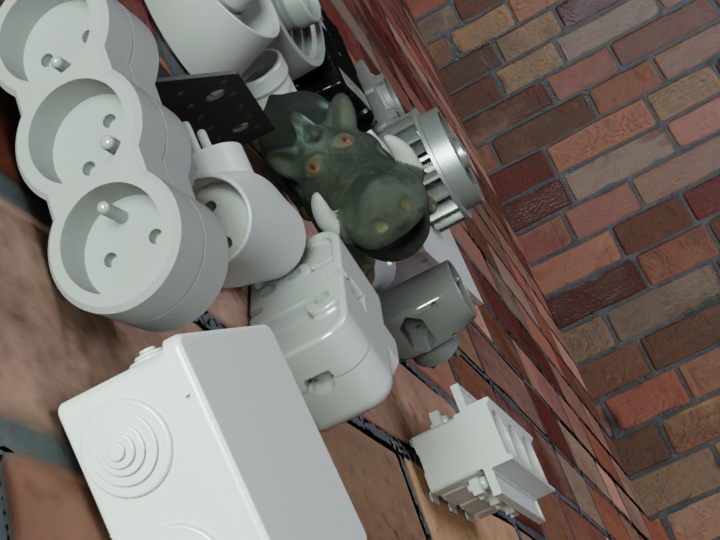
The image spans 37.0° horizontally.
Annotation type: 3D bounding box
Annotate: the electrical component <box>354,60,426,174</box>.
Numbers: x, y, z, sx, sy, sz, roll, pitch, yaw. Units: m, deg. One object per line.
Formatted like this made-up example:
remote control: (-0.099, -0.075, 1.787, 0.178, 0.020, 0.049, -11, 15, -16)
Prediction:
electrical component: (0.018, -0.115, 1.012, 0.089, 0.062, 0.150, 49, 18, -49)

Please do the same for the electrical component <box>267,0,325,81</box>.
electrical component: (-0.063, -0.186, 0.774, 0.108, 0.060, 0.108, 54, 25, -41)

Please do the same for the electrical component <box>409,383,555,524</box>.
electrical component: (0.085, 0.135, 0.746, 0.121, 0.063, 0.078, 43, 23, -59)

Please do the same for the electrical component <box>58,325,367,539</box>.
electrical component: (-0.046, 0.069, 0.356, 0.099, 0.048, 0.100, 65, 12, 7)

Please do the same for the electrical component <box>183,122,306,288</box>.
electrical component: (-0.065, -0.035, 0.516, 0.079, 0.043, 0.077, 65, 12, 11)

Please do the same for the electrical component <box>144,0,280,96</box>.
electrical component: (-0.099, -0.164, 0.670, 0.099, 0.064, 0.099, 43, 25, -25)

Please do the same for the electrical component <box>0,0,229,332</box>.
electrical component: (-0.088, -0.040, 0.410, 0.138, 0.052, 0.074, 68, 13, 19)

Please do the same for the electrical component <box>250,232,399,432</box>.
electrical component: (-0.018, 0.033, 0.546, 0.059, 0.054, 0.095, 56, 13, -29)

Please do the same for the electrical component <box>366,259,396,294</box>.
electrical component: (0.000, 0.000, 0.737, 0.040, 0.040, 0.046, 63, 17, 2)

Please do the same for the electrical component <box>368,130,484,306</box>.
electrical component: (0.032, -0.024, 0.873, 0.105, 0.060, 0.186, 67, 12, 21)

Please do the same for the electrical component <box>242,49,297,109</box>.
electrical component: (-0.062, -0.121, 0.735, 0.040, 0.040, 0.046, -103, 167, -49)

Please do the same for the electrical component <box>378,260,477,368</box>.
electrical component: (0.043, 0.040, 0.737, 0.079, 0.077, 0.043, 54, 15, -40)
